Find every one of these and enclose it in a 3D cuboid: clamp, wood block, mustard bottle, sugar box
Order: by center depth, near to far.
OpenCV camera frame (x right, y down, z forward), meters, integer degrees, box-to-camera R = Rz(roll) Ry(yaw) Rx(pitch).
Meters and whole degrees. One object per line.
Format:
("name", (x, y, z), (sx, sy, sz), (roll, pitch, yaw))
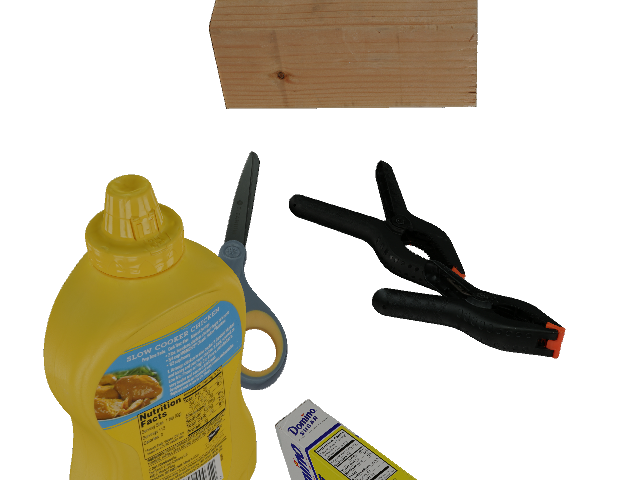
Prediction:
("mustard bottle", (-0.077, 0.055, 0.487), (0.096, 0.192, 0.058), (-27, 44, -32))
("sugar box", (0.040, 0.208, 0.845), (0.048, 0.093, 0.176), (-36, 42, -27))
("wood block", (0.024, -0.168, 0.865), (0.206, 0.090, 0.091), (1, -40, 8))
("clamp", (0.145, 0.062, 0.990), (0.172, 0.039, 0.120), (19, 30, 17))
("clamp", (0.075, -0.009, 1.217), (0.164, 0.036, 0.210), (-18, 51, -35))

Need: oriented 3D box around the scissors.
("scissors", (-0.046, 0.023, 0.738), (0.096, 0.201, 0.016), (21, -35, 10))
